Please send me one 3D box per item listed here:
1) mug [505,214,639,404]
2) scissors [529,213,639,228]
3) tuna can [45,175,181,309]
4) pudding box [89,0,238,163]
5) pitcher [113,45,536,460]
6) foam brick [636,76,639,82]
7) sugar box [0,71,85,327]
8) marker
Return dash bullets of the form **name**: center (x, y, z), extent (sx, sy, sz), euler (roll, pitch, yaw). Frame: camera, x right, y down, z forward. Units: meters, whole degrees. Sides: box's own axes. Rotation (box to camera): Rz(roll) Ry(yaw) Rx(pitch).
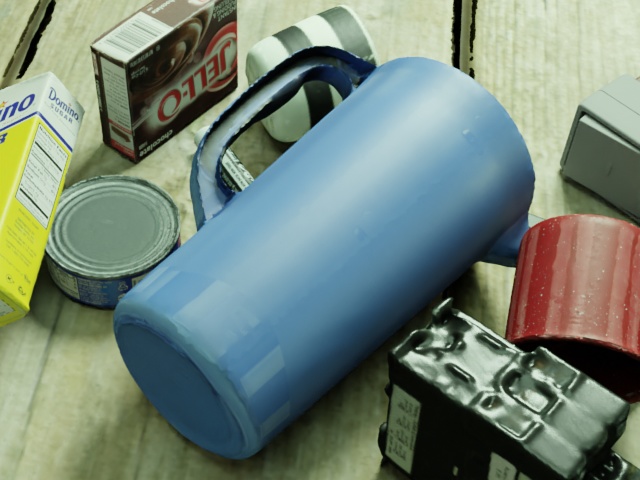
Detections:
- **mug**: center (0.157, 0.044, 0.608), extent (0.117, 0.093, 0.081), euler (34, 58, -33)
- **scissors**: center (0.179, -0.008, 0.709), extent (0.096, 0.016, 0.202), euler (-32, 58, -30)
- **tuna can**: center (-0.129, 0.001, 0.665), extent (0.086, 0.034, 0.086), euler (2, 48, -2)
- **pudding box**: center (-0.104, -0.121, 0.740), extent (0.039, 0.090, 0.113), euler (32, 54, 24)
- **pitcher**: center (-0.004, 0.001, 0.612), extent (0.149, 0.145, 0.242), euler (20, 50, 40)
- **foam brick**: center (0.259, -0.083, 0.759), extent (0.052, 0.051, 0.078), euler (-28, 56, -25)
- **sugar box**: center (-0.206, -0.021, 0.649), extent (0.093, 0.048, 0.176), euler (-17, 46, 20)
- **marker**: center (-0.049, -0.033, 0.712), extent (0.020, 0.020, 0.121), euler (-22, 53, -22)
